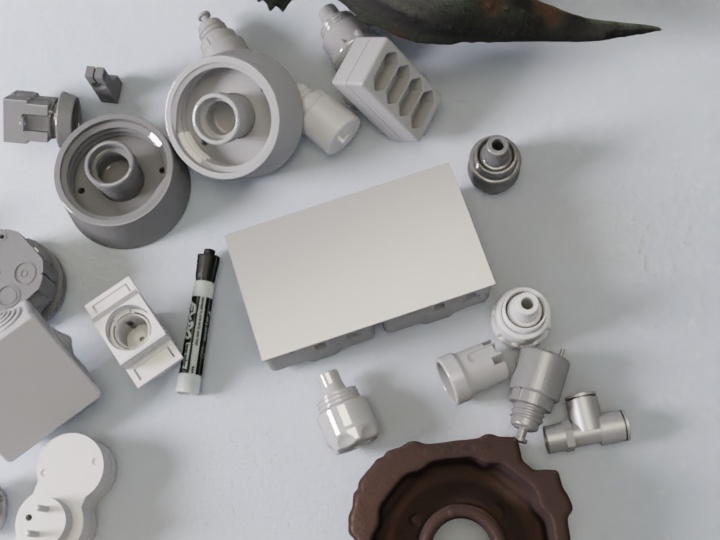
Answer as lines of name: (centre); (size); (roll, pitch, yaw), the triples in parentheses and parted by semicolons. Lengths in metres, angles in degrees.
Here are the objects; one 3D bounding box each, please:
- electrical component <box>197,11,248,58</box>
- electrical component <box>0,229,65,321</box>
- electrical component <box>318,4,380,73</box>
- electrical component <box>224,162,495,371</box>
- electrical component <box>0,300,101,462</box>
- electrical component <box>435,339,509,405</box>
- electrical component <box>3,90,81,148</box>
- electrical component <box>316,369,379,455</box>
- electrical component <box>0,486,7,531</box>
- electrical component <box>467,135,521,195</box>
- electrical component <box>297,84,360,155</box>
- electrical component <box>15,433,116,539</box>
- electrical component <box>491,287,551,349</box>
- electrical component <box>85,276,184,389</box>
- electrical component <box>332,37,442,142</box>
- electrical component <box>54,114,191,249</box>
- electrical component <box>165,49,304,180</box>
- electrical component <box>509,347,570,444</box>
electrical component: (-0.118, -0.189, 0.927); (0.040, 0.040, 0.078); (-28, 75, -5)
electrical component: (-0.285, 0.009, 0.874); (0.080, 0.051, 0.080); (-1, 74, 3)
electrical component: (-0.013, -0.202, 0.924); (0.048, 0.048, 0.062); (-31, 67, -6)
electrical component: (0.000, 0.000, 0.856); (0.186, 0.060, 0.105); (-18, 74, -2)
electrical component: (-0.265, 0.084, 0.832); (0.100, 0.048, 0.099); (-37, 119, -7)
electrical component: (0.088, 0.079, 0.840); (0.046, 0.040, 0.040); (-23, 74, -9)
electrical component: (-0.268, -0.128, 0.911); (0.055, 0.066, 0.048); (4, 108, -4)
electrical component: (-0.014, 0.108, 0.835); (0.043, 0.043, 0.062); (-23, 73, -4)
electrical component: (-0.308, 0.186, 0.828); (0.062, 0.048, 0.048); (-17, 74, 5)
electrical component: (0.110, -0.090, 0.875); (0.043, 0.062, 0.043); (-1, 74, 3)
electrical component: (-0.036, -0.132, 0.906); (0.078, 0.040, 0.040); (42, 80, 14)
electrical component: (-0.233, 0.190, 0.807); (0.052, 0.073, 0.138); (16, 76, 8)
electrical component: (0.128, 0.034, 0.838); (0.048, 0.062, 0.048); (-1, 74, 3)
electrical component: (-0.176, 0.052, 0.849); (0.042, 0.063, 0.081); (-34, 75, -8)
electrical component: (0.011, -0.151, 0.897); (0.076, 0.083, 0.047); (13, 71, 47)
electrical component: (-0.199, -0.077, 0.889); (0.108, 0.060, 0.108); (-1, 74, 3)
electrical component: (-0.106, -0.124, 0.874); (0.108, 0.060, 0.108); (3, 102, 15)
electrical component: (0.135, 0.095, 0.832); (0.040, 0.040, 0.078); (18, 76, 8)
